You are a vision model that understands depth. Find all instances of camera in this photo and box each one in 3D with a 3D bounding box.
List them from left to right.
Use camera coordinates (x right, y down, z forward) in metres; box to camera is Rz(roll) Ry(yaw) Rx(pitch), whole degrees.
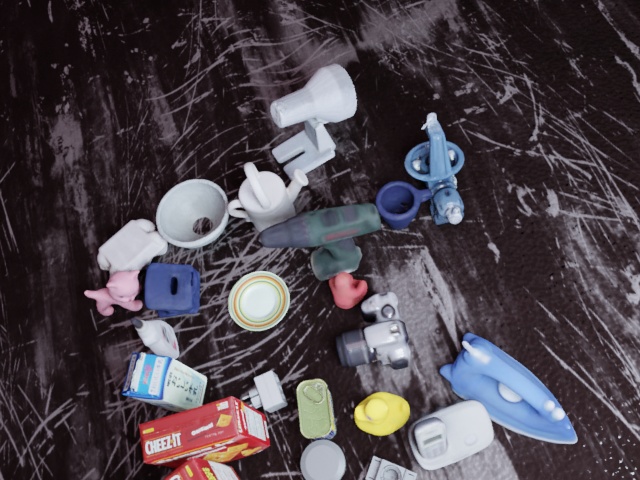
[{"bbox_3d":[0.096,0.181,1.099,0.136,0.101,0.143,-14,64,3],"label":"camera"}]

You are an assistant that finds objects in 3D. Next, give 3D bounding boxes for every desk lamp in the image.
[{"bbox_3d":[-0.019,-0.261,1.256,0.203,0.214,0.117,-33,64,-6],"label":"desk lamp"}]

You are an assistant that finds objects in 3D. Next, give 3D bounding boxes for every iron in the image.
[{"bbox_3d":[0.342,0.261,0.997,0.257,0.142,0.119,33,75,21],"label":"iron"}]

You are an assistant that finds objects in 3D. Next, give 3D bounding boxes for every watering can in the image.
[{"bbox_3d":[-0.113,-0.099,1.210,0.173,0.194,0.100,-40,65,-9],"label":"watering can"}]

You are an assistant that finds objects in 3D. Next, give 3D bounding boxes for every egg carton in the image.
[{"bbox_3d":[-0.416,0.025,1.274,0.107,0.069,0.150,40,78,23],"label":"egg carton"}]

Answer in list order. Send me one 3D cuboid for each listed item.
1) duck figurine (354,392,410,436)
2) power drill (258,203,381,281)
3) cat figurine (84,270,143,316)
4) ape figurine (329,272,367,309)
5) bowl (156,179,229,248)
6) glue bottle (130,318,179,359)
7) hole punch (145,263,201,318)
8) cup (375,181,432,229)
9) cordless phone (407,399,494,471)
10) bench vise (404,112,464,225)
[{"bbox_3d":[0.111,0.313,1.044,0.104,0.086,0.077,-10,64,5],"label":"duck figurine"},{"bbox_3d":[0.010,0.004,1.134,0.229,0.209,0.075,-19,64,1],"label":"power drill"},{"bbox_3d":[-0.432,0.107,1.213,0.127,0.118,0.067,-12,64,4],"label":"cat figurine"},{"bbox_3d":[0.051,0.093,1.151,0.077,0.092,0.076,26,72,20],"label":"ape figurine"},{"bbox_3d":[-0.275,-0.048,1.280,0.167,0.075,0.167,-4,65,8],"label":"bowl"},{"bbox_3d":[-0.330,0.185,1.129,0.037,0.173,0.078,-26,64,-2],"label":"glue bottle"},{"bbox_3d":[-0.309,0.101,1.209,0.101,0.091,0.108,-8,65,6],"label":"hole punch"},{"bbox_3d":[0.177,-0.068,1.201,0.117,0.095,0.091,-17,64,2],"label":"cup"},{"bbox_3d":[0.220,0.321,0.967,0.147,0.185,0.094,-25,64,-2],"label":"cordless phone"},{"bbox_3d":[0.252,-0.145,1.154,0.121,0.220,0.207,-32,64,-5],"label":"bench vise"}]
